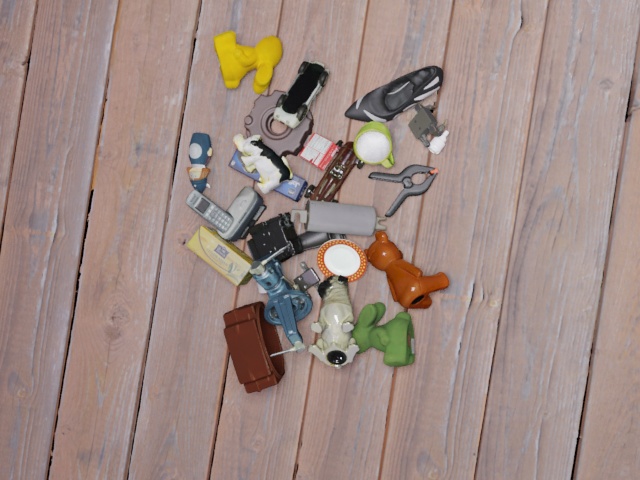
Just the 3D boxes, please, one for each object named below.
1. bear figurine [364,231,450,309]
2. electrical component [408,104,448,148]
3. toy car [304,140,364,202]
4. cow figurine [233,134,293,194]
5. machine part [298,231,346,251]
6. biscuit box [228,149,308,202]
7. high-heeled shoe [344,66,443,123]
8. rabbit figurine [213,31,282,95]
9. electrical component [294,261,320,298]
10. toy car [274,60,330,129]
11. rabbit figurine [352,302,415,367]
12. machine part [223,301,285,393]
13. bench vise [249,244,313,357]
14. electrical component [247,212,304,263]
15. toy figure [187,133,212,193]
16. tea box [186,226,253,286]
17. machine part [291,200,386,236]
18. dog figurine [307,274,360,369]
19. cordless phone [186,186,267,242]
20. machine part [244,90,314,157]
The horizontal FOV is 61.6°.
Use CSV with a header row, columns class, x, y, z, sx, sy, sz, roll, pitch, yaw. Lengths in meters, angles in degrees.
class,x,y,z,sx,sy,sz,roll,pitch,yaw
bear figurine,0.200,0.073,1.325,0.196,0.132,0.120,57,134,33
electrical component,0.266,-0.289,1.331,0.078,0.045,0.102,-57,50,38
toy car,0.038,-0.160,1.367,0.089,0.053,0.202,35,92,3
cow figurine,-0.142,-0.202,1.321,0.098,0.068,0.167,-32,88,0
machine part,-0.003,-0.004,1.377,0.139,0.039,0.084,-14,92,5
biscuit box,-0.132,-0.169,1.384,0.203,0.059,0.062,27,93,7
high-heeled shoe,0.177,-0.352,1.305,0.249,0.145,0.086,-19,86,5
rabbit figurine,-0.173,-0.462,1.371,0.173,0.122,0.162,-20,89,-12
electrical component,-0.036,0.105,1.386,0.063,0.021,0.094,-33,87,6
toy car,-0.045,-0.365,1.333,0.073,0.056,0.202,28,69,4
rabbit figurine,0.138,0.234,1.319,0.170,0.121,0.159,-4,85,22
machine part,-0.155,0.255,1.310,0.087,0.201,0.201,-20,86,4
bench vise,-0.085,0.150,1.263,0.129,0.223,0.241,-20,49,-1
electrical component,-0.120,0.006,1.362,0.134,0.058,0.115,-26,83,30
toy figure,-0.319,-0.202,1.413,0.064,0.058,0.154,5,92,46
tea box,-0.246,0.041,1.377,0.170,0.098,0.068,38,93,8
machine part,0.048,-0.054,1.327,0.243,0.079,0.079,5,90,-10
dog figurine,0.041,0.198,1.324,0.121,0.191,0.172,8,121,2
cordless phone,-0.245,-0.095,1.389,0.184,0.088,0.146,36,94,11
machine part,-0.106,-0.296,1.385,0.179,0.056,0.179,0,89,6
